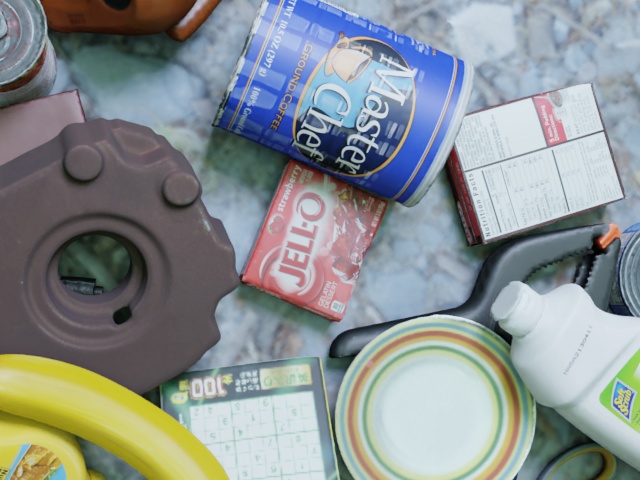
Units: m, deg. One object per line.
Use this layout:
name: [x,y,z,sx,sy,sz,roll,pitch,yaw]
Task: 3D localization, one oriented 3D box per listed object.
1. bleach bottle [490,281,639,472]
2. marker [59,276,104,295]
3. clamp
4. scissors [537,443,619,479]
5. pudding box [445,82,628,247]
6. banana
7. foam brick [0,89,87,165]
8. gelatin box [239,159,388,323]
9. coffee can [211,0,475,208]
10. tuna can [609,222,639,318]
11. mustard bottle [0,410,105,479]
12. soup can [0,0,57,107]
bleach bottle: [0.218,0.096,0.700,0.250,0.068,0.102,34,75,-18]
marker: [-0.200,0.026,0.686,0.121,0.020,0.020,8,85,-9]
clamp: [0.120,0.059,0.728,0.164,0.036,0.210,39,85,-6]
scissors: [0.142,0.226,0.733,0.201,0.016,0.096,-45,94,-9]
pudding box: [0.145,-0.053,0.739,0.113,0.039,0.090,-16,91,-8]
banana: [-0.117,0.118,0.625,0.197,0.069,0.037,38,113,-7]
foam brick: [-0.184,-0.058,0.677,0.078,0.053,0.051,-16,89,-11]
gelatin box: [-0.005,0.001,0.714,0.073,0.030,0.089,23,83,-7]
coffee can: [0.014,-0.094,0.686,0.140,0.103,0.103,22,83,-8]
tuna can: [0.245,0.026,0.752,0.086,0.034,0.086,1,87,-9]
mustard bottle: [-0.199,0.140,0.632,0.191,0.058,0.096,28,101,-37]
soup can: [-0.197,-0.118,0.652,0.068,0.102,0.068,1,87,-10]
